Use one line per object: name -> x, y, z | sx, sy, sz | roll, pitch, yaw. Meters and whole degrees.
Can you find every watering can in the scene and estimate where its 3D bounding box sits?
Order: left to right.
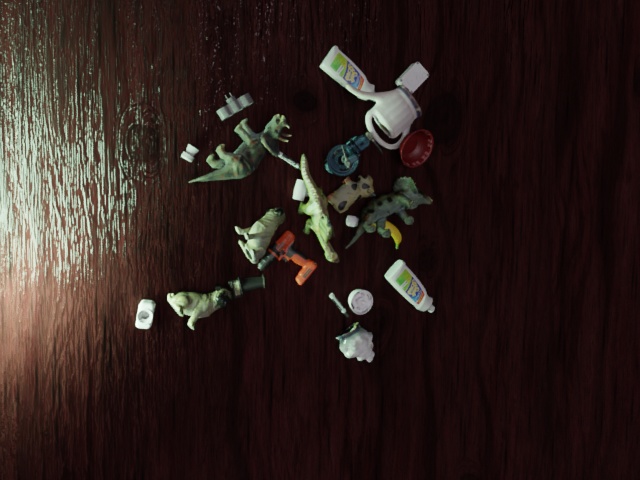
watering can -> 0.258, -0.513, 1.983 | 0.225, 0.105, 0.342 | -42, 120, -5

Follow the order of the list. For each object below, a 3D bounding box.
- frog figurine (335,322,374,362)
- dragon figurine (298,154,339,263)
frog figurine -> 0.155, 0.420, 2.028 | 0.139, 0.121, 0.159 | -34, 89, -27
dragon figurine -> 0.006, -0.095, 1.878 | 0.123, 0.246, 0.402 | -21, 120, -13
